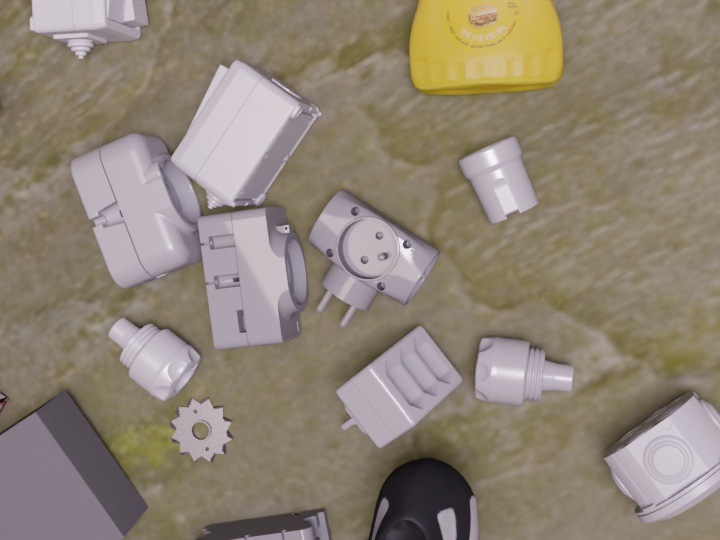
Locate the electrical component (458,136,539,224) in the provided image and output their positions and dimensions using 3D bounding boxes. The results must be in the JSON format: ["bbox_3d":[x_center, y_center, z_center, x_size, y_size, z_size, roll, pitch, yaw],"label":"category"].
[{"bbox_3d":[0.091,-0.058,0.694,0.040,0.040,0.046,-23,95,12],"label":"electrical component"}]

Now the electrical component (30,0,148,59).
[{"bbox_3d":[-0.182,-0.192,0.729,0.061,0.062,0.096,-1,94,12],"label":"electrical component"}]

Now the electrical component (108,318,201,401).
[{"bbox_3d":[-0.146,0.058,0.749,0.062,0.043,0.043,37,100,9],"label":"electrical component"}]

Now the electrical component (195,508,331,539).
[{"bbox_3d":[-0.066,0.203,0.738,0.089,0.050,0.055,-11,91,12],"label":"electrical component"}]

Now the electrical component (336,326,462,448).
[{"bbox_3d":[0.015,0.084,0.710,0.047,0.066,0.077,52,131,4],"label":"electrical component"}]

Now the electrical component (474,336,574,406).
[{"bbox_3d":[0.106,0.067,0.696,0.062,0.043,0.043,6,95,10],"label":"electrical component"}]

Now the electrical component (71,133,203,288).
[{"bbox_3d":[-0.148,-0.043,0.736,0.059,0.054,0.095,-21,89,12],"label":"electrical component"}]

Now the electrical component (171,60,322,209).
[{"bbox_3d":[-0.081,-0.086,0.716,0.061,0.062,0.096,37,100,7],"label":"electrical component"}]

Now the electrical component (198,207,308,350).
[{"bbox_3d":[-0.069,0.004,0.725,0.056,0.050,0.089,-7,92,12],"label":"electrical component"}]

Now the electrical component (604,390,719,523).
[{"bbox_3d":[0.194,0.115,0.663,0.080,0.080,0.051,-38,80,12],"label":"electrical component"}]

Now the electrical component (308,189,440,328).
[{"bbox_3d":[0.000,0.000,0.713,0.077,0.044,0.079,33,100,8],"label":"electrical component"}]
